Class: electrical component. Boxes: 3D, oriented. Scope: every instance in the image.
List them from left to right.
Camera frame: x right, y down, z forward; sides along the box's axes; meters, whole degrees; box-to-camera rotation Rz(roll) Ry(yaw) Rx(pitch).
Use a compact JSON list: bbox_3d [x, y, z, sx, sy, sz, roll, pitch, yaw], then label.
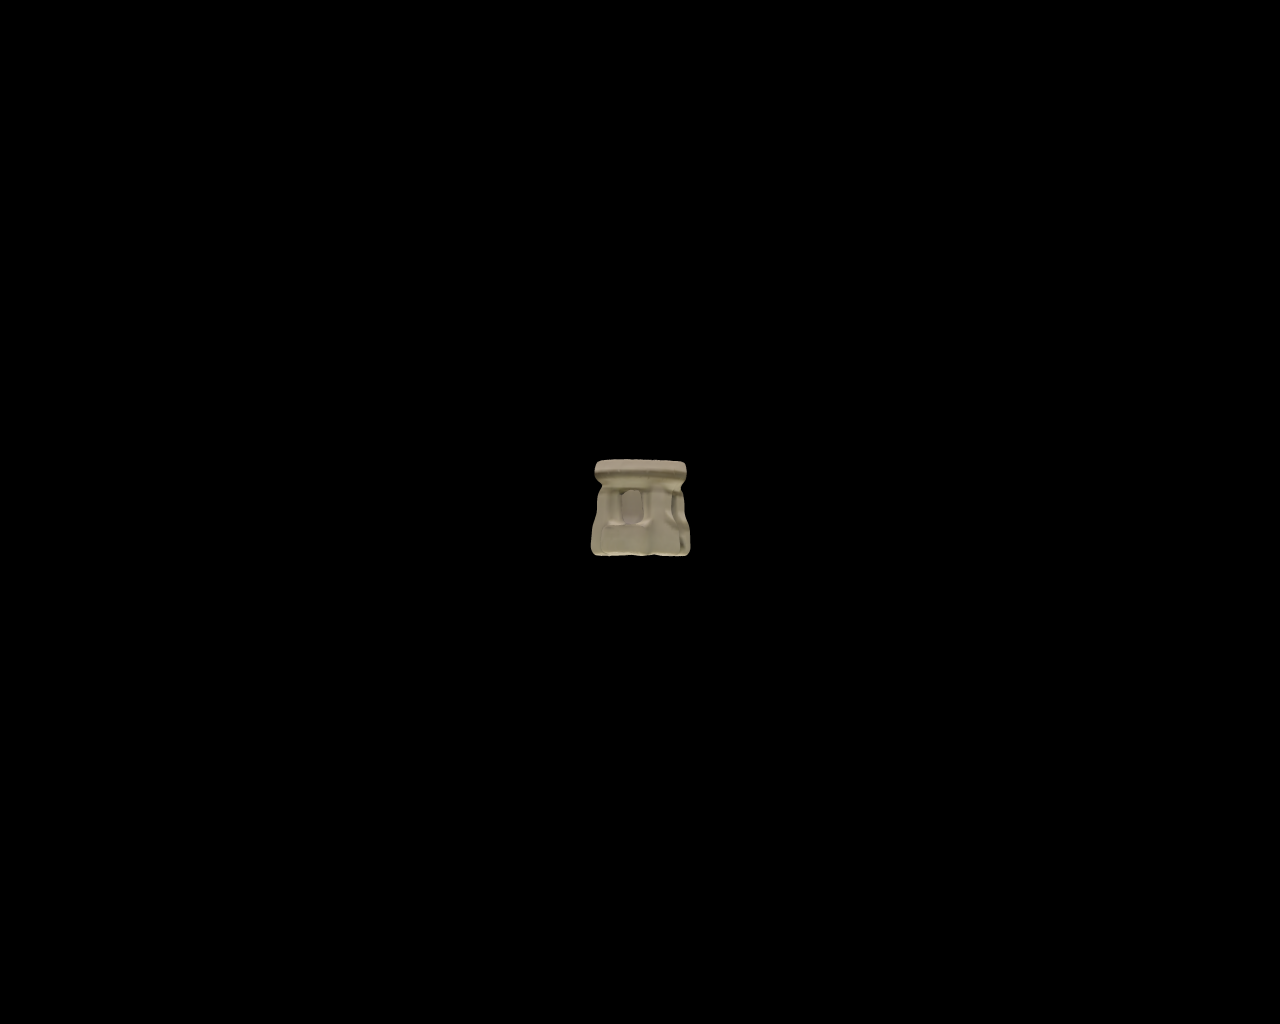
[{"bbox_3d":[0.001,-0.003,0.650,0.058,0.057,0.078,-1,-2,20],"label":"electrical component"}]
